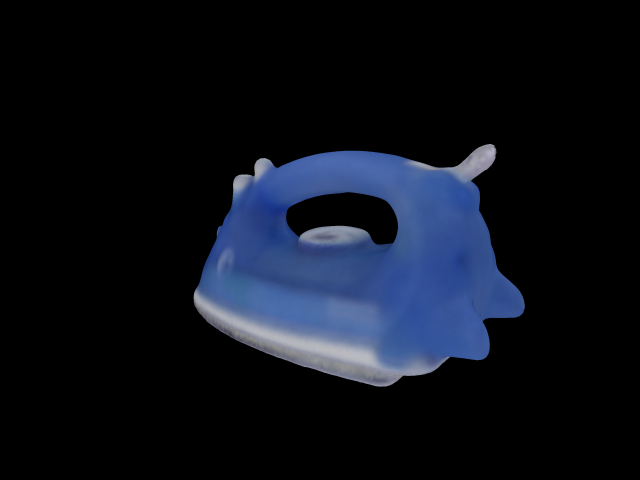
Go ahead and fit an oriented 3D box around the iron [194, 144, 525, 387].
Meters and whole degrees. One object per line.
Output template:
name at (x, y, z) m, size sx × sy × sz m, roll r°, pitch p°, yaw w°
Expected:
iron at (0.004, 0.001, 0.400) m, size 0.257 × 0.141 × 0.119 m, roll 7°, pitch 15°, yaw 31°
